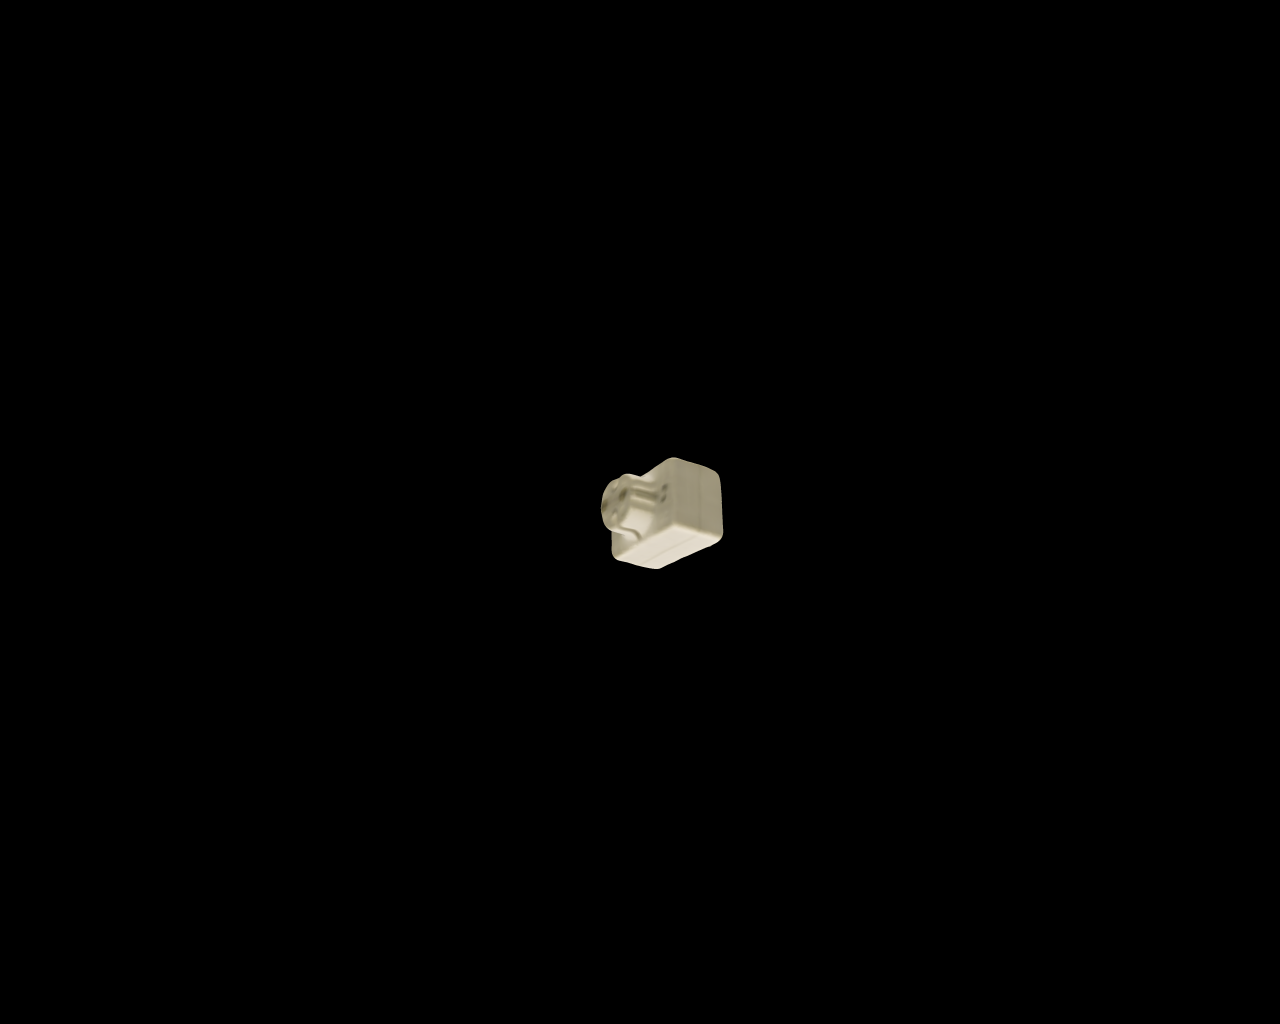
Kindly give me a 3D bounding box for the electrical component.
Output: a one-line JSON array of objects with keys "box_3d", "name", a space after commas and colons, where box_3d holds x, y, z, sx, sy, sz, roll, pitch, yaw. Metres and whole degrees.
[{"box_3d": [0.001, -0.003, 0.650, 0.077, 0.047, 0.065, 17, -29, -32], "name": "electrical component"}]
